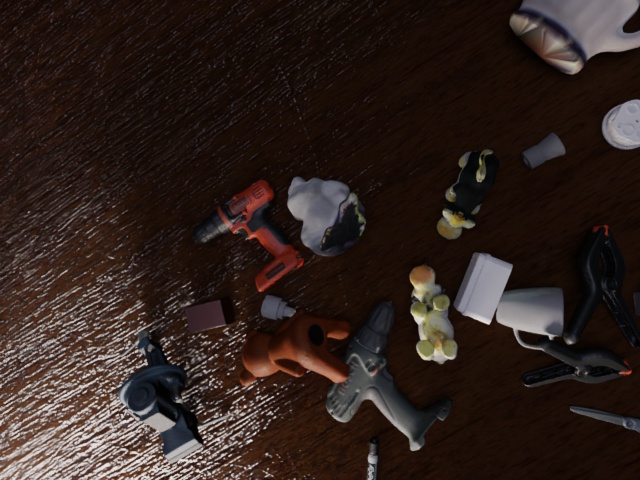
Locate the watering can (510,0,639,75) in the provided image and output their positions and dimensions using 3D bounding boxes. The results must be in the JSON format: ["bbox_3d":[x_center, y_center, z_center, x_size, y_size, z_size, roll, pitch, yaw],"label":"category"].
[{"bbox_3d":[0.420,-0.438,0.893,0.349,0.104,0.223,43,96,9],"label":"watering can"}]

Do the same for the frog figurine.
[{"bbox_3d":[0.003,-0.049,0.965,0.161,0.122,0.136,29,104,46],"label":"frog figurine"}]
